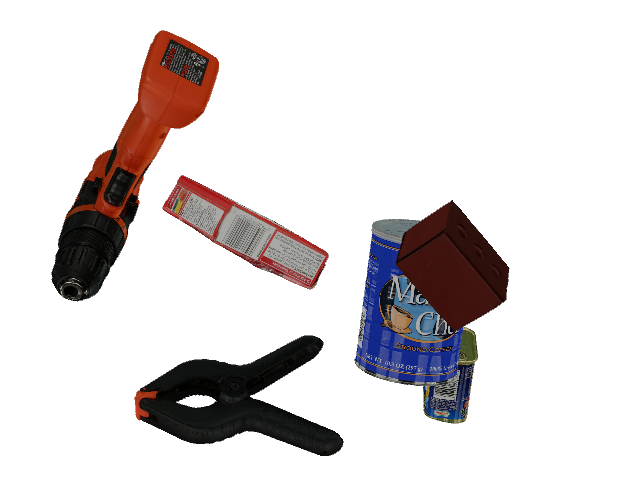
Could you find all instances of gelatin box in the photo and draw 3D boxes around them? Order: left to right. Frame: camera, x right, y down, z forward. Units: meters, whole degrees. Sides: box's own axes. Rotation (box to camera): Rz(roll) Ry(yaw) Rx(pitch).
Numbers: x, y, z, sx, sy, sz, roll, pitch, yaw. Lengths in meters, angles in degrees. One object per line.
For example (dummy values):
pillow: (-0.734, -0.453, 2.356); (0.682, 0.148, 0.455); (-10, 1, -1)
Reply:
gelatin box: (-0.048, -0.005, 0.698); (0.089, 0.030, 0.073); (28, 1, -38)

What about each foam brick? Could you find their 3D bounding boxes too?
foam brick: (0.104, 0.020, 0.837); (0.051, 0.078, 0.053); (-34, 17, 27)

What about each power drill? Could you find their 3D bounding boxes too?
power drill: (-0.152, -0.061, 0.851); (0.057, 0.188, 0.184); (27, 33, -17)

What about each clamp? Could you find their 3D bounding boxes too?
clamp: (-0.067, 0.125, 0.895); (0.171, 0.039, 0.120); (5, 37, -5)

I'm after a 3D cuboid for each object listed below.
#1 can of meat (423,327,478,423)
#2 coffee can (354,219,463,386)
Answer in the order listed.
can of meat: (0.154, 0.159, 1.279); (0.057, 0.084, 0.102); (7, 19, 3)
coffee can: (0.092, 0.058, 1.040); (0.103, 0.140, 0.103); (7, 12, -2)
